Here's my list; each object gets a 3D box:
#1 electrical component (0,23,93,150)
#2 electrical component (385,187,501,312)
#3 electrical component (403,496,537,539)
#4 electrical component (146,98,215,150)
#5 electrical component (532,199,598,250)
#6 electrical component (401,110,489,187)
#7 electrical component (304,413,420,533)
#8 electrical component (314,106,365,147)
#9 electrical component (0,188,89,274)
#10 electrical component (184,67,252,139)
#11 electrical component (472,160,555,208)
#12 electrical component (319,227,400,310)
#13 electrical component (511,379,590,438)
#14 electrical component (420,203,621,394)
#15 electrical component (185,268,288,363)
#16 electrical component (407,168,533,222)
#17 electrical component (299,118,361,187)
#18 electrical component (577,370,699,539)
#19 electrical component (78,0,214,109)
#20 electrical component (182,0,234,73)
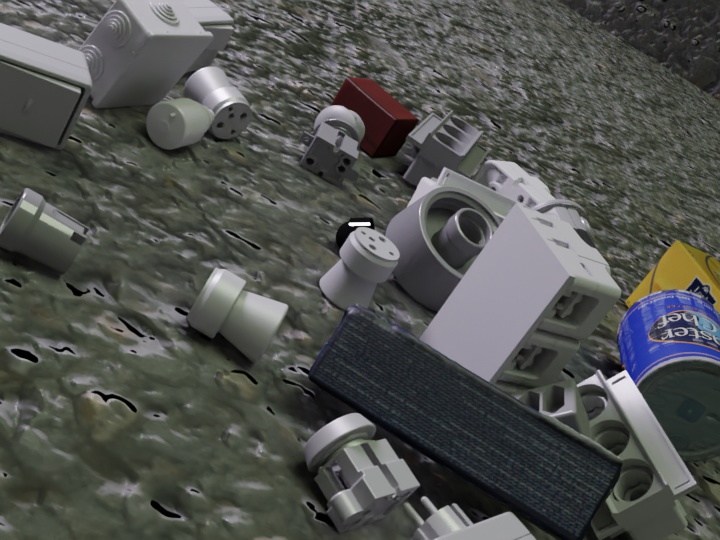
[{"bbox_3d":[-0.252,-0.135,0.786,0.096,0.061,0.061,16,30,-33],"label":"electrical component"},{"bbox_3d":[0.083,-0.022,0.940,0.108,0.060,0.108,18,53,-26],"label":"electrical component"},{"bbox_3d":[0.055,0.164,0.632,0.083,0.047,0.075,-2,42,-51],"label":"electrical component"},{"bbox_3d":[-0.149,-0.127,0.920,0.040,0.040,0.078,38,25,10],"label":"electrical component"},{"bbox_3d":[0.206,-0.030,1.126,0.080,0.080,0.051,22,32,-24],"label":"electrical component"},{"bbox_3d":[0.091,-0.126,1.178,0.079,0.063,0.121,35,25,2],"label":"electrical component"},{"bbox_3d":[-0.002,0.120,0.646,0.066,0.048,0.055,-2,50,-51],"label":"electrical component"},{"bbox_3d":[-0.015,-0.144,1.109,0.048,0.048,0.062,41,19,16],"label":"electrical component"},{"bbox_3d":[-0.199,-0.023,0.676,0.046,0.040,0.040,31,24,-21],"label":"electrical component"},{"bbox_3d":[-0.130,-0.152,0.984,0.045,0.045,0.055,4,38,-47],"label":"electrical component"},{"bbox_3d":[0.175,-0.077,1.203,0.095,0.053,0.059,47,28,26],"label":"electrical component"},{"bbox_3d":[0.000,0.000,0.852,0.045,0.055,0.045,27,26,-14],"label":"electrical component"},{"bbox_3d":[0.122,0.129,0.757,0.047,0.083,0.075,-68,139,-65],"label":"electrical component"},{"bbox_3d":[0.116,0.040,0.806,0.062,0.150,0.089,16,30,-33],"label":"electrical component"},{"bbox_3d":[-0.082,0.029,0.714,0.055,0.045,0.045,31,25,-6],"label":"electrical component"},{"bbox_3d":[0.110,-0.044,1.044,0.121,0.078,0.063,22,12,-23],"label":"electrical component"},{"bbox_3d":[-0.026,-0.118,1.047,0.066,0.048,0.055,29,33,-9],"label":"electrical component"},{"bbox_3d":[0.195,0.143,0.810,0.063,0.079,0.121,53,10,-37],"label":"electrical component"},{"bbox_3d":[-0.187,-0.186,0.915,0.048,0.100,0.100,52,28,9],"label":"electrical component"},{"bbox_3d":[-0.175,-0.230,1.050,0.061,0.061,0.096,39,25,10],"label":"electrical component"}]
